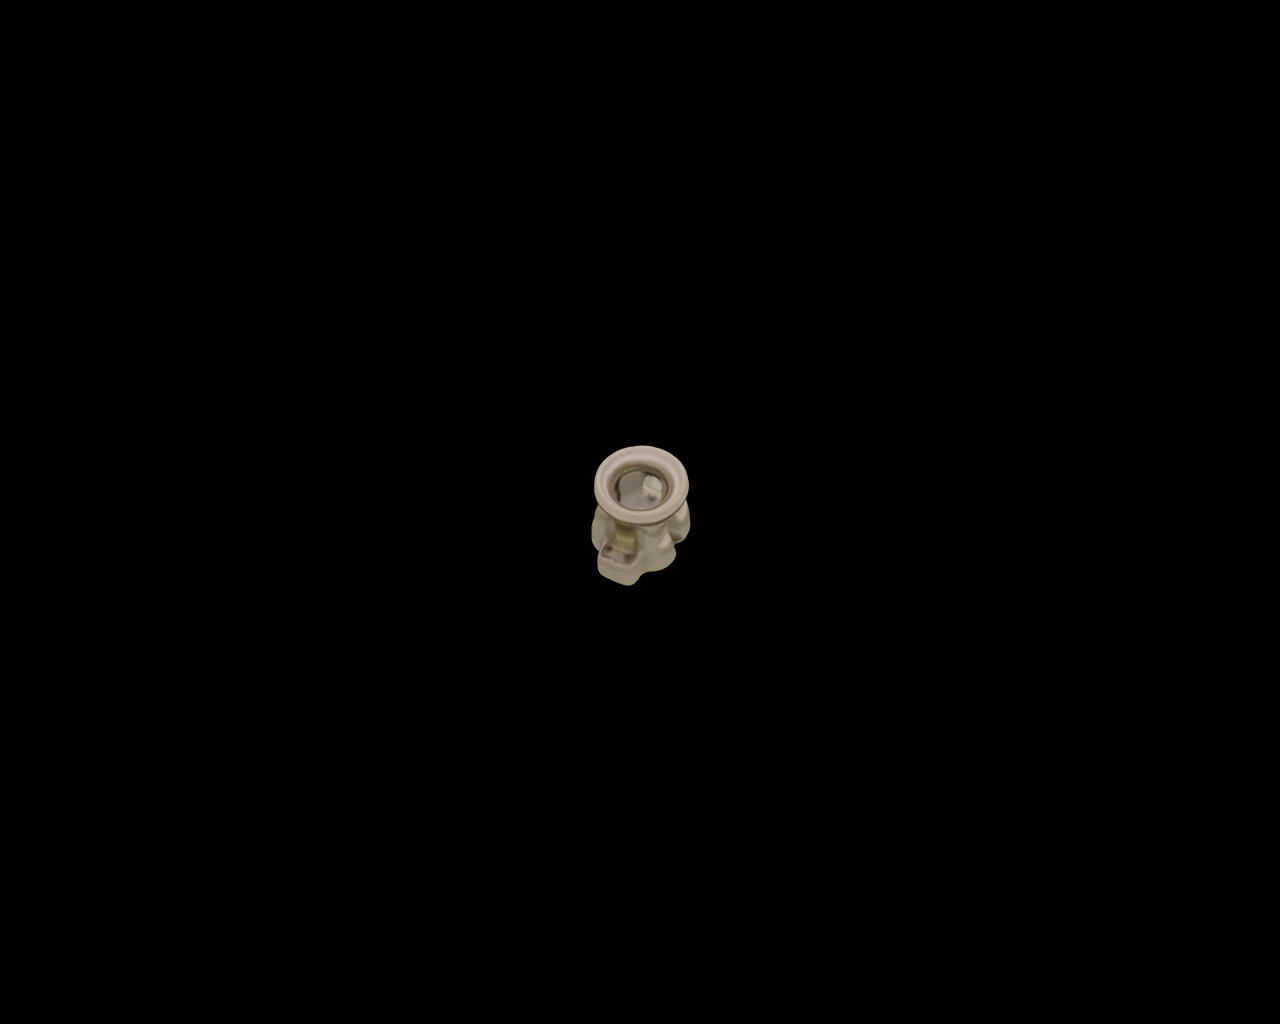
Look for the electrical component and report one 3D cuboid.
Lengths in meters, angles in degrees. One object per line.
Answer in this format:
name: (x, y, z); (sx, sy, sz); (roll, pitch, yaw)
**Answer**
electrical component: (0.001, -0.003, 0.650); (0.058, 0.078, 0.056); (21, -36, 16)
